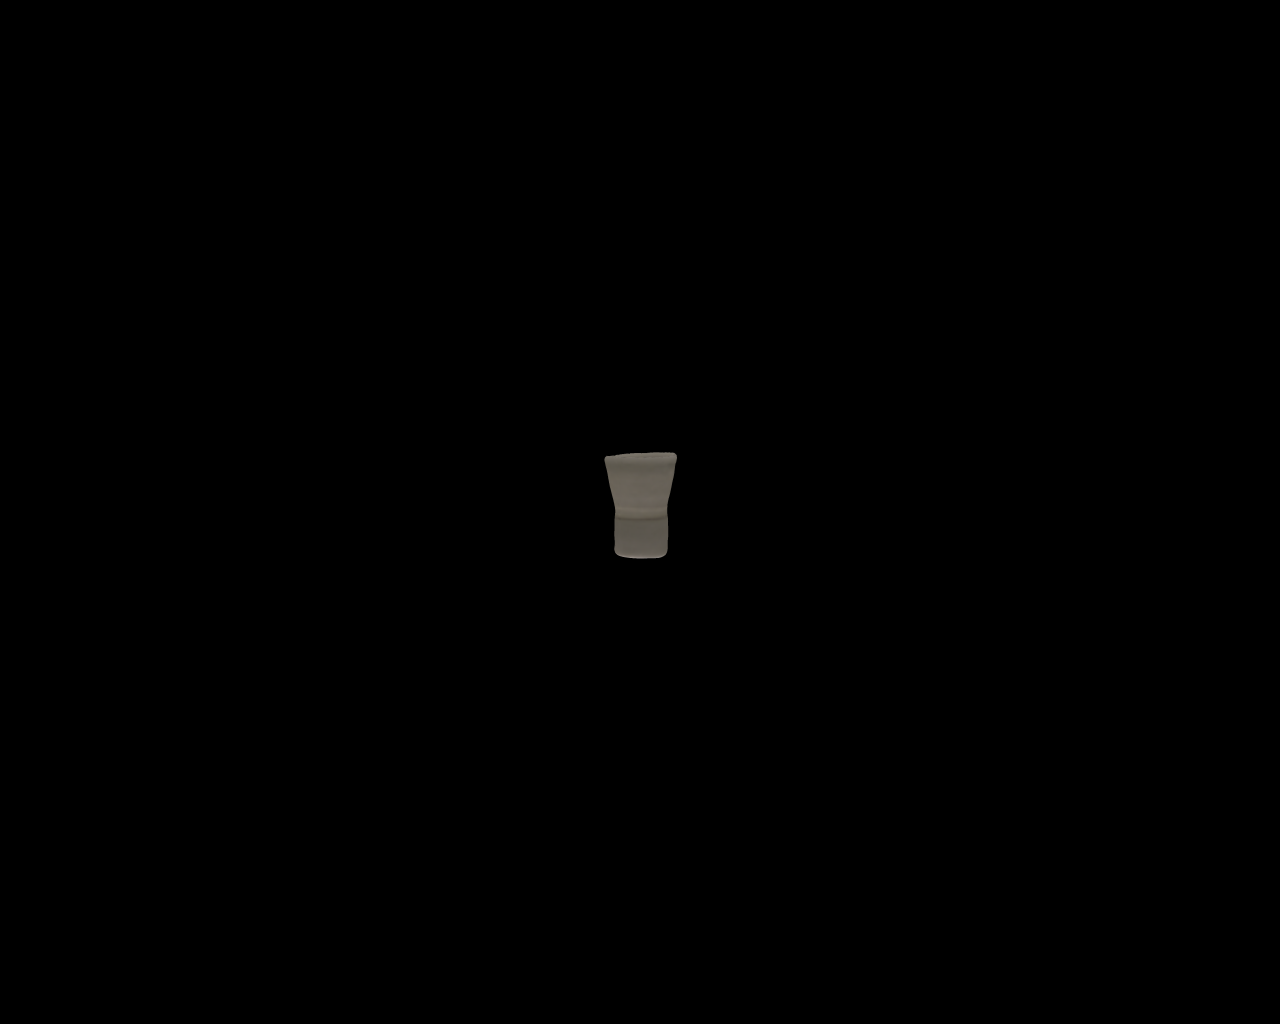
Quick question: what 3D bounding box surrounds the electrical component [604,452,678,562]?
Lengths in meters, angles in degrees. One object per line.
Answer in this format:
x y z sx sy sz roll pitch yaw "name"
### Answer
0.001 -0.003 0.650 0.044 0.065 0.044 0 7 0 "electrical component"
